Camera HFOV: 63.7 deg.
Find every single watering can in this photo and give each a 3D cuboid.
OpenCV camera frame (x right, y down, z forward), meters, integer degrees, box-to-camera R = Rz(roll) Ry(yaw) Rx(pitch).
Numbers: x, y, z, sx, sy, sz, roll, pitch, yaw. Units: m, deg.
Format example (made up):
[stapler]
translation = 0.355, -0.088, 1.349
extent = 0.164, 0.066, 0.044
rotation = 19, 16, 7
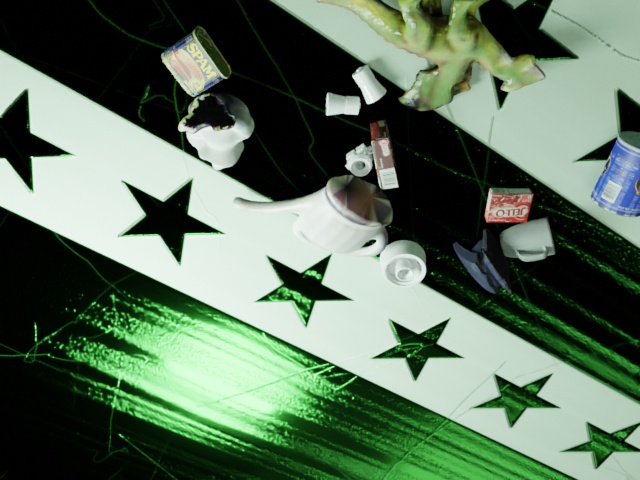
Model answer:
[watering can]
translation = 0.003, -0.055, 1.084
extent = 0.346, 0.106, 0.220
rotation = 22, 143, -17

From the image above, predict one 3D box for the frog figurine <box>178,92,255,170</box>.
[frog figurine]
translation = -0.194, -0.214, 1.026
extent = 0.137, 0.125, 0.157
rotation = -18, 158, 5

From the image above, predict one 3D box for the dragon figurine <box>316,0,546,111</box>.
[dragon figurine]
translation = 0.192, -0.333, 0.920
extent = 0.410, 0.125, 0.237
rotation = 6, 133, 10
